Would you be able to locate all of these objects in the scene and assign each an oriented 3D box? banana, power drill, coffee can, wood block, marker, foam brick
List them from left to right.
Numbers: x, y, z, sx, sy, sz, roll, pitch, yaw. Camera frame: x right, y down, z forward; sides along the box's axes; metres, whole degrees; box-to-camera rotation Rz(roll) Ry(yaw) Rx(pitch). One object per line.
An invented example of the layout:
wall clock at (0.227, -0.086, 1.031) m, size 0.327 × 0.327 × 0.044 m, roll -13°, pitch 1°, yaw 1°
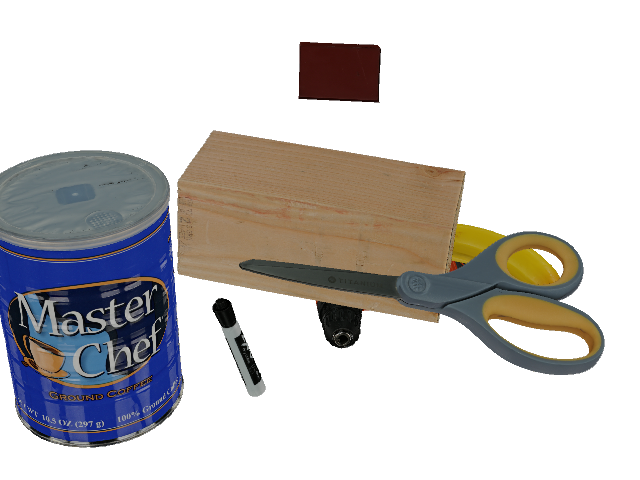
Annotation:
coffee can at (-0.134, 0.033, 0.617) m, size 0.103 × 0.140 × 0.103 m, roll 0°, pitch 31°, yaw 0°
marker at (-0.080, 0.104, 1.043) m, size 0.020 × 0.121 × 0.020 m, roll -12°, pitch 35°, yaw 9°
wood block at (0.001, -0.013, 0.832) m, size 0.206 × 0.090 × 0.090 m, roll 10°, pitch 33°, yaw 9°
foam brick at (0.018, -0.160, 1.013) m, size 0.078 × 0.051 × 0.053 m, roll 3°, pitch 14°, yaw 0°
power drill at (0.088, 0.062, 1.223) m, size 0.187 × 0.057 × 0.184 m, roll -2°, pitch 28°, yaw -1°
banana at (0.155, 0.017, 1.030) m, size 0.198 × 0.037 × 0.069 m, roll 15°, pitch 42°, yaw 36°

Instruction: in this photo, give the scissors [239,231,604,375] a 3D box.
scissors at (0.064, 0.015, 0.597) m, size 0.202 × 0.096 × 0.016 m, roll 21°, pitch -36°, yaw 3°
